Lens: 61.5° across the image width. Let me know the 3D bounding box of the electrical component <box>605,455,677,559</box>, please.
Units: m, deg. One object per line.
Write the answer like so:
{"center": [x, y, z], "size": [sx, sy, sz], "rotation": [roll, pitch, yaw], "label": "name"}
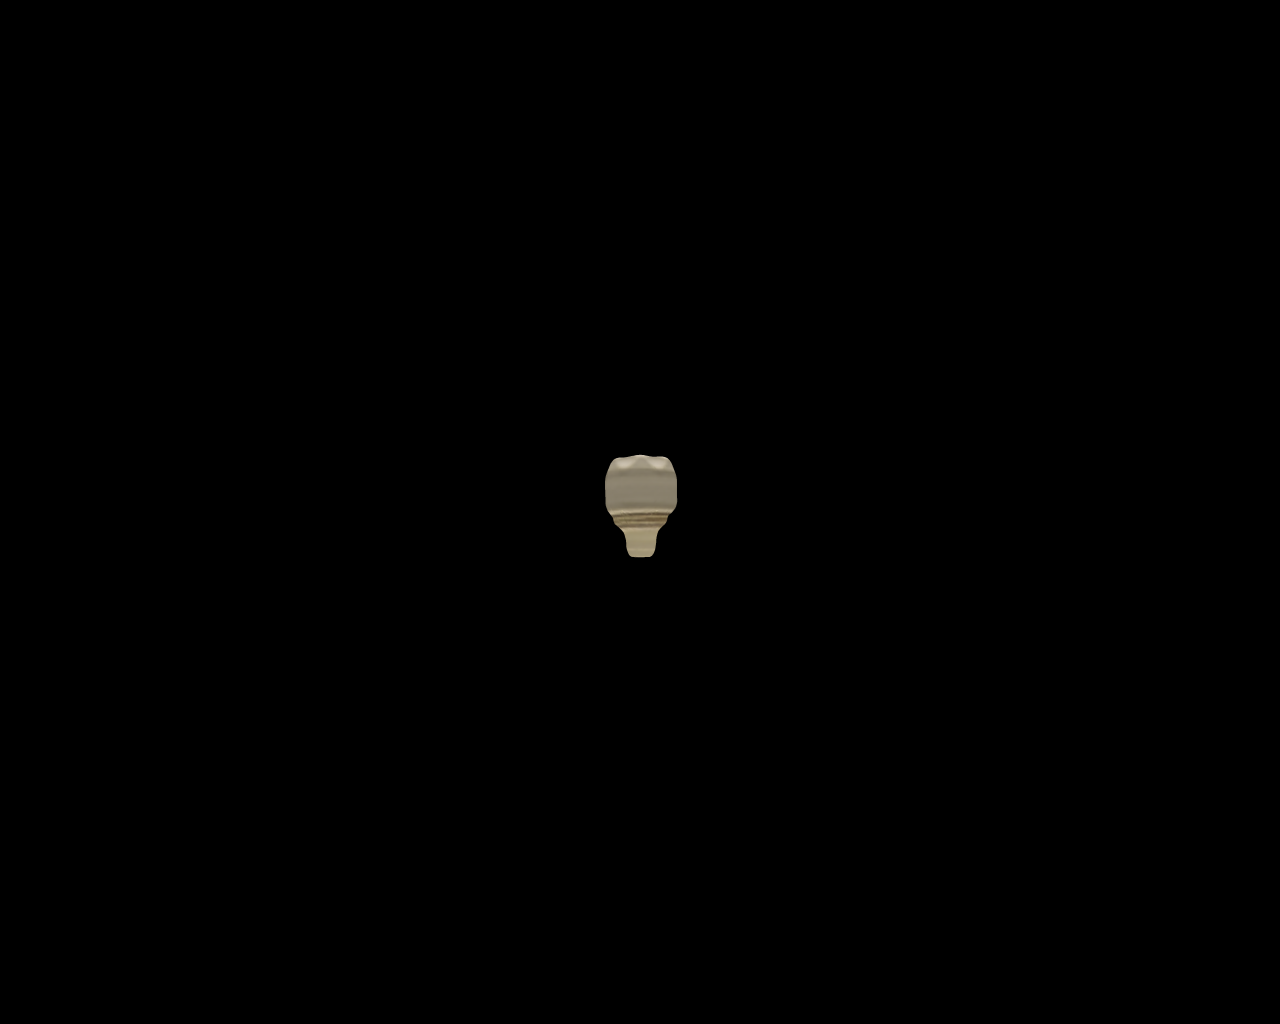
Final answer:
{"center": [0.001, -0.003, 0.650], "size": [0.043, 0.062, 0.043], "rotation": [0, -3, 0], "label": "electrical component"}
